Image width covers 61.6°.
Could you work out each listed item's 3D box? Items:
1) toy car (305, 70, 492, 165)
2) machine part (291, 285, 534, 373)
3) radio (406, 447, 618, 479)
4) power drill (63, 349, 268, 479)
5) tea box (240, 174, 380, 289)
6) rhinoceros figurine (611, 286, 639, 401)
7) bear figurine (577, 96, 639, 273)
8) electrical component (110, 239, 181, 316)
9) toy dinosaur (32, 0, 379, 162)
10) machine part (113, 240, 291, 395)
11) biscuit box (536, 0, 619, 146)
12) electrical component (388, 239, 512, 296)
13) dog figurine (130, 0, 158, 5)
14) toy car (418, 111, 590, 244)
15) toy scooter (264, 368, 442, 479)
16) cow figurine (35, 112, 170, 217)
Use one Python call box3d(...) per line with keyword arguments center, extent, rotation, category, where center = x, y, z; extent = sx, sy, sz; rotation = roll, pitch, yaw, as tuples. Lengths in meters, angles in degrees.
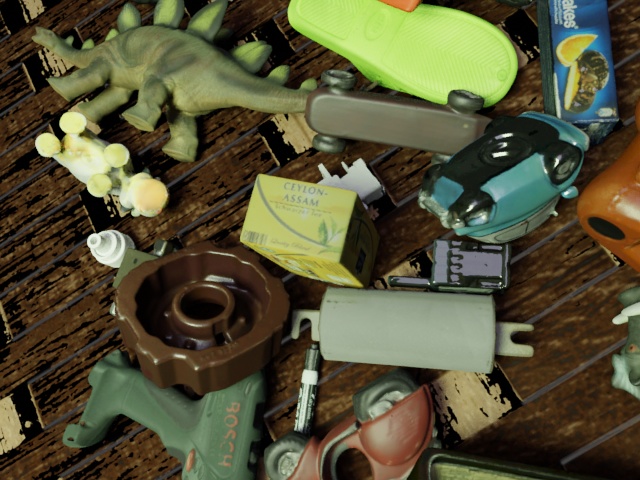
box3d(center=(0.084, -0.130, 0.589), extent=(0.202, 0.053, 0.089), rotation=(8, 119, 3), category="toy car")
box3d(center=(0.088, 0.089, 0.545), extent=(0.243, 0.079, 0.079), rotation=(2, 76, 15), category="machine part")
box3d(center=(0.183, 0.258, 0.427), extent=(0.230, 0.073, 0.131), rotation=(9, 44, 1), category="radio")
box3d(center=(-0.163, 0.217, 0.571), extent=(0.208, 0.086, 0.232), rotation=(13, 78, 20), category="power drill")
box3d(center=(-0.001, -0.002, 0.541), extent=(0.098, 0.169, 0.068), rotation=(12, 79, 14), category="tea box")
box3d(center=(0.325, 0.133, 0.484), extent=(0.112, 0.073, 0.190), rotation=(-12, 74, 18), category="rhinoceros figurine")
box3d(center=(0.340, -0.073, 0.509), extent=(0.132, 0.120, 0.196), rotation=(38, 82, 16), category="bear figurine")
box3d(center=(-0.203, 0.049, 0.645), extent=(0.078, 0.045, 0.102), rotation=(5, 75, 33), category="electrical component")
box3d(center=(-0.169, -0.209, 0.672), extent=(0.472, 0.105, 0.198), rotation=(23, 79, 15), category="toy dinosaur")
box3d(center=(-0.121, 0.077, 0.565), extent=(0.179, 0.056, 0.179), rotation=(3, 41, -3), category="machine part")
box3d(center=(0.276, -0.206, 0.584), extent=(0.059, 0.062, 0.202), rotation=(-1, 76, 12), category="biscuit box")
box3d(center=(0.133, 0.029, 0.553), extent=(0.119, 0.074, 0.047), rotation=(3, 77, 17), category="electrical component")
box3d(center=(-0.315, -0.401, 0.760), extent=(0.219, 0.191, 0.108), rotation=(2, 55, 44), category="dog figurine")
box3d(center=(0.187, -0.049, 0.540), extent=(0.162, 0.102, 0.109), rotation=(-35, 36, -4), category="toy car")
box3d(center=(0.048, 0.220, 0.522), extent=(0.184, 0.075, 0.135), rotation=(-33, 78, 2), category="toy scooter")
box3d(center=(-0.259, -0.081, 0.674), extent=(0.167, 0.098, 0.068), rotation=(37, 80, 1), category="cow figurine")
